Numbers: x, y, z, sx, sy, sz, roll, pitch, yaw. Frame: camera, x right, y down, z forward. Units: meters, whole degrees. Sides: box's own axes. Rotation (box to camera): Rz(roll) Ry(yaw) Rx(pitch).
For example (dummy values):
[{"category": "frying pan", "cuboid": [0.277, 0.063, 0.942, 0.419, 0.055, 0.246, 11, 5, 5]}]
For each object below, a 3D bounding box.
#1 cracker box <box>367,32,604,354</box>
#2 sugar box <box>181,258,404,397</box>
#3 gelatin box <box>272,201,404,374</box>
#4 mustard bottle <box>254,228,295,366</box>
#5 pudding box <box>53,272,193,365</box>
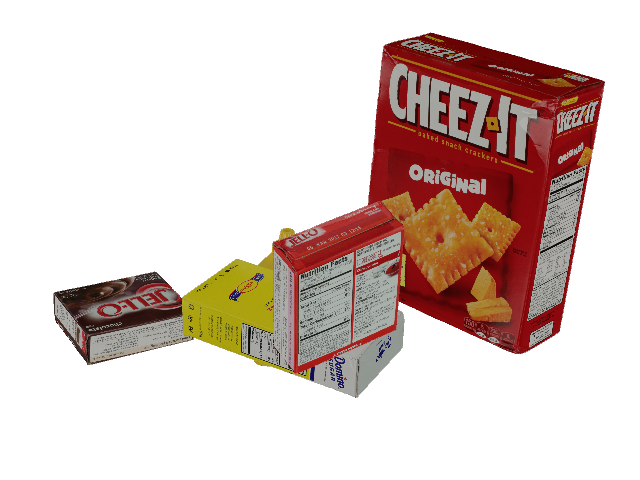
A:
[{"category": "cracker box", "cuboid": [0.119, -0.038, 0.842, 0.164, 0.214, 0.071, 25, 33, 36]}, {"category": "sugar box", "cuboid": [-0.024, 0.072, 0.933, 0.176, 0.048, 0.093, 14, 29, 25]}, {"category": "gelatin box", "cuboid": [0.009, 0.027, 0.621, 0.073, 0.089, 0.030, -22, 47, -23]}, {"category": "mustard bottle", "cuboid": [-0.047, 0.075, 1.451, 0.096, 0.192, 0.058, -4, 23, -16]}, {"category": "pudding box", "cuboid": [-0.191, 0.074, 1.036, 0.113, 0.039, 0.090, -14, 30, -30]}]
